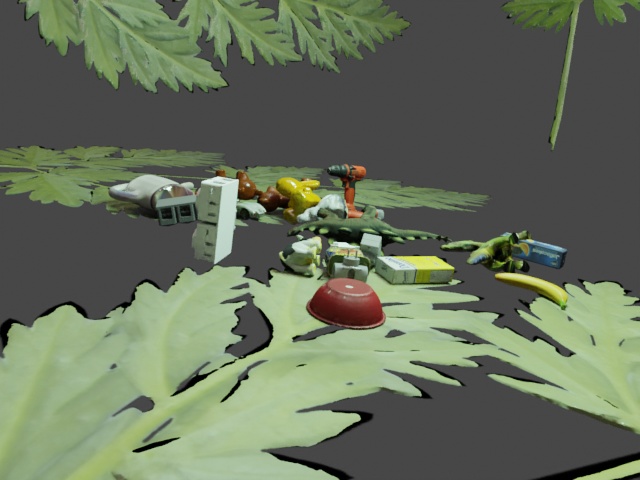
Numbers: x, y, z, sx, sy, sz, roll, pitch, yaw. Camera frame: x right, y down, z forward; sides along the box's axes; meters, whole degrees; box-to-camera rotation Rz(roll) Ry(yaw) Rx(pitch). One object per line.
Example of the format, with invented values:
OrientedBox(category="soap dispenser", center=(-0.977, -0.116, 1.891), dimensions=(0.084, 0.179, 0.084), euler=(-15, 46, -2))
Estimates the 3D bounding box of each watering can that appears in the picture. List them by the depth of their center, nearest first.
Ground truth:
OrientedBox(category="watering can", center=(-0.480, -0.148, 1.622), dimensions=(0.226, 0.103, 0.350), euler=(19, 18, 33))

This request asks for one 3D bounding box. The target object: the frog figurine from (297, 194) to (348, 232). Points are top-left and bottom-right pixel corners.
OrientedBox(category="frog figurine", center=(0.005, -0.082, 1.634), dimensions=(0.159, 0.124, 0.135), euler=(-1, -18, -4))

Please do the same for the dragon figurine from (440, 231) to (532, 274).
OrientedBox(category="dragon figurine", center=(0.467, 0.038, 1.521), dimensions=(0.411, 0.122, 0.242), euler=(-2, 0, -40))
